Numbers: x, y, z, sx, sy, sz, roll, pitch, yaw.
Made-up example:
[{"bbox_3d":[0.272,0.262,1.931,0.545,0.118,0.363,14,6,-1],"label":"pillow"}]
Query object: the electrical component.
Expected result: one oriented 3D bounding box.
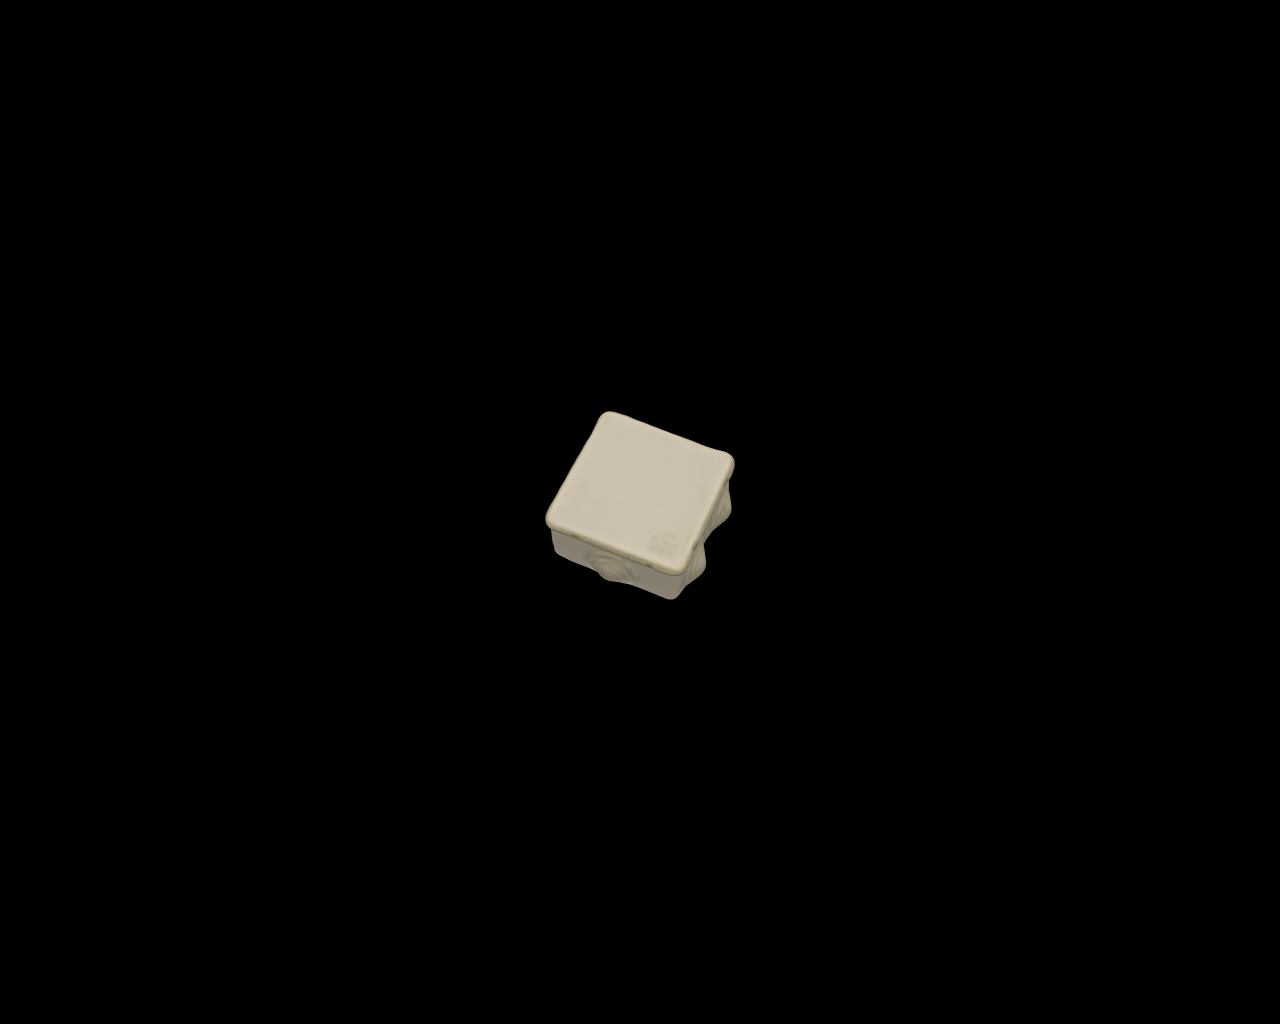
[{"bbox_3d":[0.001,-0.003,0.650,0.100,0.100,0.048,21,-28,12],"label":"electrical component"}]
